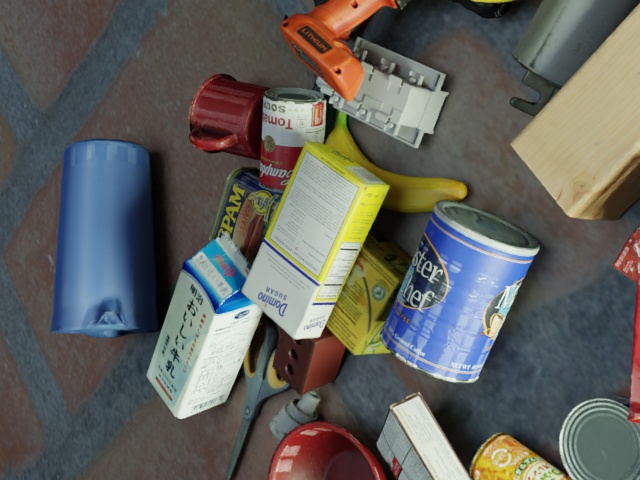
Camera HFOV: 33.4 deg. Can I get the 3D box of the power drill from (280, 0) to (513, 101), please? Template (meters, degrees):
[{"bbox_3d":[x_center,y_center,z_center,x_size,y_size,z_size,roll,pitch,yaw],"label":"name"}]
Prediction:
[{"bbox_3d":[0.069,-0.225,1.041,0.187,0.057,0.185,-42,56,-5],"label":"power drill"}]

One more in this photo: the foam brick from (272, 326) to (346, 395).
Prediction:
[{"bbox_3d":[-0.010,0.115,1.135,0.053,0.051,0.078,42,133,35],"label":"foam brick"}]

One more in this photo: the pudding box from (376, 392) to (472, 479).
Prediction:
[{"bbox_3d":[0.101,0.217,1.028,0.113,0.039,0.090,57,156,26],"label":"pudding box"}]

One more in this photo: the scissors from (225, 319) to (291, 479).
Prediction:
[{"bbox_3d":[-0.065,0.193,1.219,0.096,0.016,0.202,11,96,41],"label":"scissors"}]

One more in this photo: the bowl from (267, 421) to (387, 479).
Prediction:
[{"bbox_3d":[0.019,0.268,1.114,0.162,0.055,0.162,-2,87,42],"label":"bowl"}]

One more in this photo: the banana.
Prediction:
[{"bbox_3d":[0.064,-0.069,1.099,0.198,0.037,0.070,37,113,37],"label":"banana"}]

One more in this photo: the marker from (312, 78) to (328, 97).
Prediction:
[{"bbox_3d":[-0.016,-0.132,1.186,0.020,0.020,0.121,43,116,34],"label":"marker"}]

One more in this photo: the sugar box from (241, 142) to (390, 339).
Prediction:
[{"bbox_3d":[-0.007,0.001,1.065,0.093,0.048,0.176,39,116,36],"label":"sugar box"}]

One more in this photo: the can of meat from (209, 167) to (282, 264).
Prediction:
[{"bbox_3d":[-0.068,-0.020,1.204,0.084,0.057,0.102,30,109,35],"label":"can of meat"}]

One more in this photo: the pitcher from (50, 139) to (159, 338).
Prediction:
[{"bbox_3d":[-0.272,0.003,1.349,0.149,0.144,0.243,-5,81,29],"label":"pitcher"}]

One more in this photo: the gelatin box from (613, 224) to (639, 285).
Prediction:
[{"bbox_3d":[0.277,0.003,0.813,0.073,0.030,0.089,41,117,36],"label":"gelatin box"}]

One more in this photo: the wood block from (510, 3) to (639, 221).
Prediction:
[{"bbox_3d":[0.271,-0.118,0.881,0.206,0.090,0.091,-50,58,29],"label":"wood block"}]

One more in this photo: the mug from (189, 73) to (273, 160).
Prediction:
[{"bbox_3d":[-0.095,-0.131,1.197,0.082,0.117,0.093,17,126,36],"label":"mug"}]

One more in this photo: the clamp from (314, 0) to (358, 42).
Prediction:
[{"bbox_3d":[0.033,-0.302,1.135,0.120,0.039,0.171,-15,78,52],"label":"clamp"}]

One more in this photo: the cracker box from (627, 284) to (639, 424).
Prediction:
[{"bbox_3d":[0.333,0.049,0.831,0.164,0.071,0.214,6,92,43],"label":"cracker box"}]

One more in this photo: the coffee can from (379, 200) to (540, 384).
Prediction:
[{"bbox_3d":[0.128,0.047,0.993,0.103,0.102,0.140,35,111,37],"label":"coffee can"}]

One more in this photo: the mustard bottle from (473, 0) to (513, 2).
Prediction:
[{"bbox_3d":[0.184,-0.312,0.966,0.096,0.058,0.191,0,69,48],"label":"mustard bottle"}]

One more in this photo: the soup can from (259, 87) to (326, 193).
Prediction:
[{"bbox_3d":[-0.030,-0.107,1.149,0.069,0.068,0.102,21,116,40],"label":"soup can"}]

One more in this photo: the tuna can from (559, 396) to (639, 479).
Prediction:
[{"bbox_3d":[0.253,0.178,0.923,0.086,0.033,0.086,-2,87,42],"label":"tuna can"}]
